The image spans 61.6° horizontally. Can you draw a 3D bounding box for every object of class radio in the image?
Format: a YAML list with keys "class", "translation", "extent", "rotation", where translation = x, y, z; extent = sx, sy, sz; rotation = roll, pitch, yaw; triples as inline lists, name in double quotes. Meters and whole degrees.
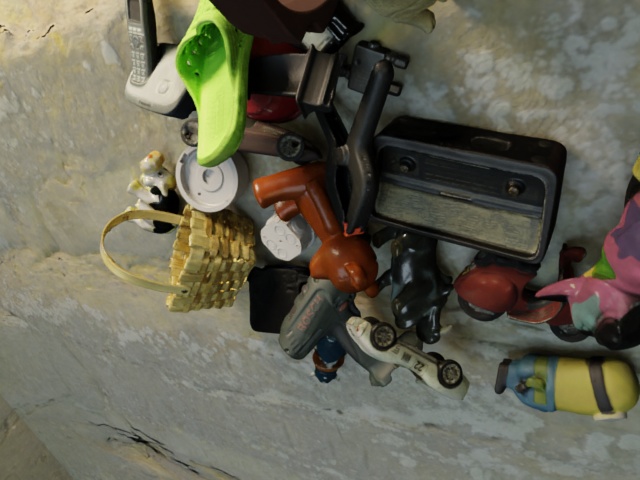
- class: "radio"
  translation: [0.173, -0.067, 0.658]
  extent: [0.230, 0.073, 0.130]
  rotation: [15, 130, 23]

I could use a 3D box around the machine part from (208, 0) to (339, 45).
- class: "machine part"
  translation: [-0.042, -0.309, 0.503]
  extent: [0.087, 0.201, 0.201]
  rotation: [21, 87, 27]

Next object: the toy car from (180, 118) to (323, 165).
- class: "toy car"
  translation: [-0.095, -0.140, 0.748]
  extent: [0.202, 0.089, 0.053]
  rotation: [9, 93, 11]

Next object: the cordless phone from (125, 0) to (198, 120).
- class: "cordless phone"
  translation: [-0.216, -0.270, 0.741]
  extent: [0.147, 0.089, 0.184]
  rotation: [26, 128, 38]

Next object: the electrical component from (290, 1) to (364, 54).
- class: "electrical component"
  translation: [-0.015, -0.269, 0.644]
  extent: [0.119, 0.048, 0.075]
  rotation: [44, 134, -3]

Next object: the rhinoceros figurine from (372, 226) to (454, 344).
- class: "rhinoceros figurine"
  translation: [0.136, 0.059, 0.762]
  extent: [0.073, 0.112, 0.190]
  rotation: [26, 129, 62]

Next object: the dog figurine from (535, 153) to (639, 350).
- class: "dog figurine"
  translation: [0.330, 0.007, 0.561]
  extent: [0.108, 0.191, 0.219]
  rotation: [10, 150, -25]

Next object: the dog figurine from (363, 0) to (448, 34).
- class: "dog figurine"
  translation: [0.120, -0.292, 0.461]
  extent: [0.121, 0.172, 0.190]
  rotation: [38, 143, -13]

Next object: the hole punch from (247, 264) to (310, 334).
- class: "hole punch"
  translation: [-0.057, 0.099, 0.938]
  extent: [0.142, 0.092, 0.115]
  rotation: [0, 94, 36]

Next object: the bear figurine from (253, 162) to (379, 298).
- class: "bear figurine"
  translation: [0.002, -0.004, 0.745]
  extent: [0.132, 0.120, 0.196]
  rotation: [-19, 76, 14]

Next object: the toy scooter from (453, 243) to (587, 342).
- class: "toy scooter"
  translation: [0.269, 0.053, 0.689]
  extent: [0.184, 0.075, 0.135]
  rotation: [15, 130, 18]

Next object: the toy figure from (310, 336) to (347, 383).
- class: "toy figure"
  translation: [0.019, 0.208, 0.979]
  extent: [0.064, 0.058, 0.154]
  rotation: [30, 139, 18]

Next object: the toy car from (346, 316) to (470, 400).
- class: "toy car"
  translation: [0.125, 0.168, 0.777]
  extent: [0.202, 0.056, 0.073]
  rotation: [30, 174, -11]

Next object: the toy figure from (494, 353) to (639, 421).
- class: "toy figure"
  translation: [0.341, 0.199, 0.749]
  extent: [0.180, 0.082, 0.089]
  rotation: [6, 128, 32]

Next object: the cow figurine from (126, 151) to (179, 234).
- class: "cow figurine"
  translation: [-0.285, -0.077, 0.950]
  extent: [0.098, 0.068, 0.167]
  rotation: [33, 138, -1]

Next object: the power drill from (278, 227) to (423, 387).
- class: "power drill"
  translation: [0.062, 0.120, 0.838]
  extent: [0.207, 0.086, 0.232]
  rotation: [38, 100, -18]

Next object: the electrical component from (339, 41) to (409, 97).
- class: "electrical component"
  translation: [0.060, -0.211, 0.658]
  extent: [0.094, 0.021, 0.063]
  rotation: [24, 132, 17]

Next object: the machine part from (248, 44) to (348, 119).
- class: "machine part"
  translation: [-0.039, -0.190, 0.639]
  extent: [0.139, 0.039, 0.084]
  rotation: [14, 89, 25]
